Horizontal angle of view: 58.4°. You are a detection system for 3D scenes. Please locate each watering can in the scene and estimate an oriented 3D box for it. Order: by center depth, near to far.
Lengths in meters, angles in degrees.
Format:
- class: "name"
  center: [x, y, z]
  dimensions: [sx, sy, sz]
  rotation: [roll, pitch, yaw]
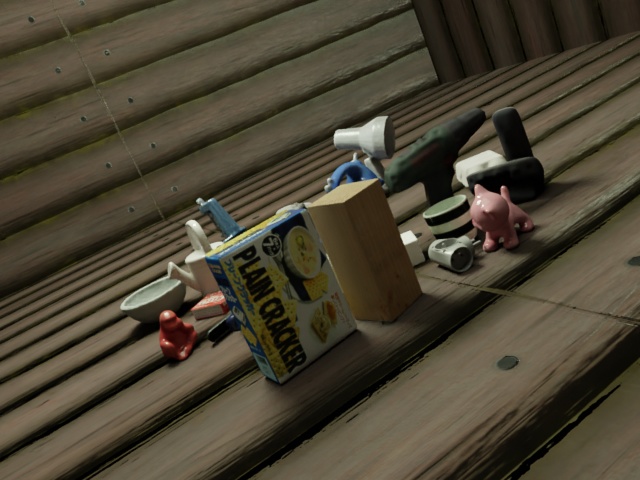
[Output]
- class: "watering can"
  center: [-0.270, 0.047, 1.344]
  dimensions: [0.100, 0.194, 0.173]
  rotation: [-8, 22, 44]

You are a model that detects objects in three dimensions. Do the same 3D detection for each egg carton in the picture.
- class: "egg carton"
  center: [0.373, -0.154, 1.314]
  dimensions: [0.107, 0.069, 0.150]
  rotation: [-22, 15, 5]

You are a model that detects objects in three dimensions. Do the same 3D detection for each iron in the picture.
- class: "iron"
  center: [0.072, -0.136, 1.560]
  dimensions: [0.118, 0.141, 0.259]
  rotation: [-12, 19, 37]

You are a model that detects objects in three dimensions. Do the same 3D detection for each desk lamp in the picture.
- class: "desk lamp"
  center: [0.140, -0.238, 1.667]
  dimensions: [0.202, 0.214, 0.118]
  rotation: [-15, 18, 28]

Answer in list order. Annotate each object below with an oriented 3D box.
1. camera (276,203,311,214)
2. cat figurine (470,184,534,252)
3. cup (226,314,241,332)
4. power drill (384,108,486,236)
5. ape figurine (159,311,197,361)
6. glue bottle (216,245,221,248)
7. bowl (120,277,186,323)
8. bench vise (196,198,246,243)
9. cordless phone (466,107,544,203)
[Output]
- class: "camera"
  center: [-0.086, -0.043, 1.554]
  dimensions: [0.136, 0.101, 0.143]
  rotation: [-18, 16, 19]
- class: "cat figurine"
  center: [0.299, -0.047, 0.969]
  dimensions: [0.067, 0.118, 0.128]
  rotation: [-8, 21, 43]
- class: "cup"
  center: [-0.093, 0.139, 0.962]
  dimensions: [0.118, 0.095, 0.091]
  rotation: [-33, 18, -31]
- class: "power drill"
  center: [0.248, -0.121, 1.120]
  dimensions: [0.230, 0.209, 0.075]
  rotation: [-25, 16, -7]
- class: "ape figurine"
  center: [-0.281, 0.180, 1.106]
  dimensions: [0.078, 0.092, 0.076]
  rotation: [-32, 18, -29]
- class: "glue bottle"
  center: [-0.152, 0.087, 1.073]
  dimensions: [0.078, 0.173, 0.037]
  rotation: [-10, 20, 40]
- class: "bowl"
  center: [-0.390, 0.153, 1.390]
  dimensions: [0.167, 0.075, 0.167]
  rotation: [-22, 15, 7]
- class: "bench vise"
  center: [-0.211, -0.021, 1.436]
  dimensions: [0.207, 0.220, 0.121]
  rotation: [-18, 16, 19]
- class: "cordless phone"
  center: [0.360, -0.167, 1.156]
  dimensions: [0.147, 0.185, 0.094]
  rotation: [-16, 17, 27]
